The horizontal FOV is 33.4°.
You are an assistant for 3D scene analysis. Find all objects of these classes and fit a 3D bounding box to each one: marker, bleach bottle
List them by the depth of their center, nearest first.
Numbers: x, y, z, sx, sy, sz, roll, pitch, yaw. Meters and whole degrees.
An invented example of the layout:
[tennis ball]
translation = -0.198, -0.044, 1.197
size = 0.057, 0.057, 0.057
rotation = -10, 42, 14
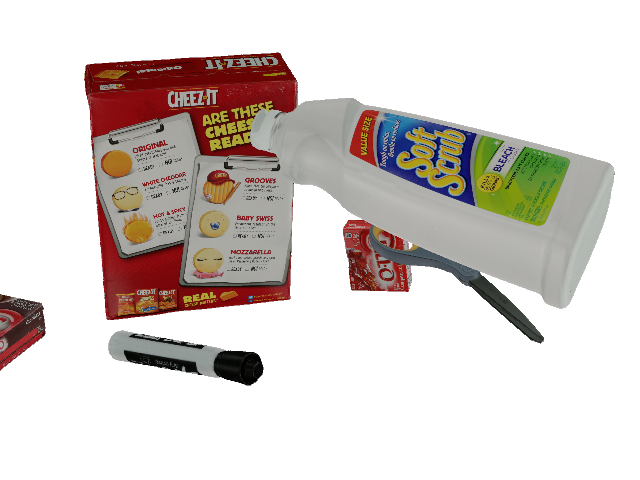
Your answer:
[marker]
translation = -0.081, 0.069, 0.632
size = 0.121, 0.020, 0.020
rotation = 4, 3, 40
[bleach bottle]
translation = 0.063, -0.040, 0.729
size = 0.251, 0.102, 0.068
rotation = 18, -37, 21

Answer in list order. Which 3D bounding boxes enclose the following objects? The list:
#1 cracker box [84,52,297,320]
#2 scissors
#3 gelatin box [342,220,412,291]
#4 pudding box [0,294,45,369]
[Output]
[cracker box]
translation = -0.107, -0.044, 0.896
size = 0.164, 0.214, 0.072
rotation = -6, 33, -13
[scissors]
translation = 0.109, 0.029, 0.941
size = 0.096, 0.016, 0.202
rotation = -13, 43, -12
[gelatin box]
translation = 0.070, 0.018, 1.290
size = 0.073, 0.089, 0.030
rotation = 1, 30, 16
[pudding box]
translation = -0.316, 0.079, 0.944
size = 0.114, 0.039, 0.090
rotation = 8, 24, 20
